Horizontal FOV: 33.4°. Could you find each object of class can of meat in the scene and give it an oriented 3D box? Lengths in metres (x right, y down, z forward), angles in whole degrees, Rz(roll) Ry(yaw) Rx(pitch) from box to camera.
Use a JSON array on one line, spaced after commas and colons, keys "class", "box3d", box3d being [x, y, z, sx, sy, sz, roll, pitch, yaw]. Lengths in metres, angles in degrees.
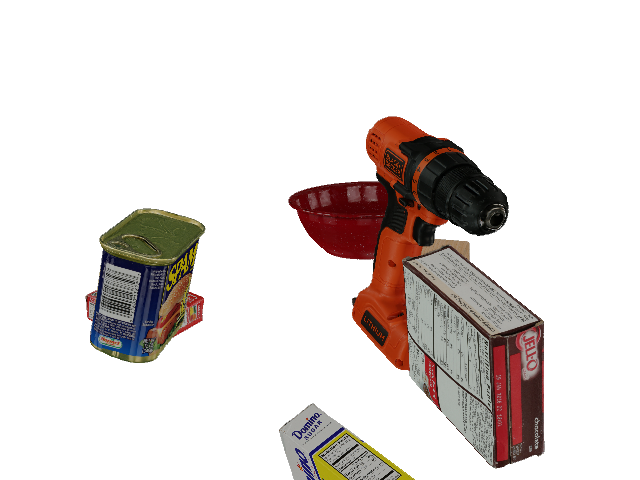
[{"class": "can of meat", "box3d": [-0.129, 0.032, 0.790, 0.057, 0.084, 0.102, 15, 19, 6]}]

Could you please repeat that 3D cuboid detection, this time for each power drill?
[{"class": "power drill", "box3d": [0.085, 0.009, 0.874, 0.057, 0.188, 0.185, -2, 25, -23]}]

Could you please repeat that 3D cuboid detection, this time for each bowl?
[{"class": "bowl", "box3d": [0.049, -0.019, 1.082, 0.162, 0.055, 0.162, -2, 14, 0]}]

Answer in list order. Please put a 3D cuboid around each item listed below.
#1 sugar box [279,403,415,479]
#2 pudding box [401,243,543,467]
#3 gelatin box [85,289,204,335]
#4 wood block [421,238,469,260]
[{"class": "sugar box", "box3d": [0.043, 0.211, 0.843, 0.048, 0.093, 0.176, -36, 41, -27]}, {"class": "pudding box", "box3d": [0.089, 0.066, 0.633, 0.039, 0.090, 0.114, -15, 27, -19]}, {"class": "gelatin box", "box3d": [-0.169, 0.064, 1.028, 0.089, 0.030, 0.073, 20, 29, 29]}, {"class": "wood block", "box3d": [0.168, 0.074, 1.626, 0.091, 0.090, 0.206, 5, 22, 14]}]
